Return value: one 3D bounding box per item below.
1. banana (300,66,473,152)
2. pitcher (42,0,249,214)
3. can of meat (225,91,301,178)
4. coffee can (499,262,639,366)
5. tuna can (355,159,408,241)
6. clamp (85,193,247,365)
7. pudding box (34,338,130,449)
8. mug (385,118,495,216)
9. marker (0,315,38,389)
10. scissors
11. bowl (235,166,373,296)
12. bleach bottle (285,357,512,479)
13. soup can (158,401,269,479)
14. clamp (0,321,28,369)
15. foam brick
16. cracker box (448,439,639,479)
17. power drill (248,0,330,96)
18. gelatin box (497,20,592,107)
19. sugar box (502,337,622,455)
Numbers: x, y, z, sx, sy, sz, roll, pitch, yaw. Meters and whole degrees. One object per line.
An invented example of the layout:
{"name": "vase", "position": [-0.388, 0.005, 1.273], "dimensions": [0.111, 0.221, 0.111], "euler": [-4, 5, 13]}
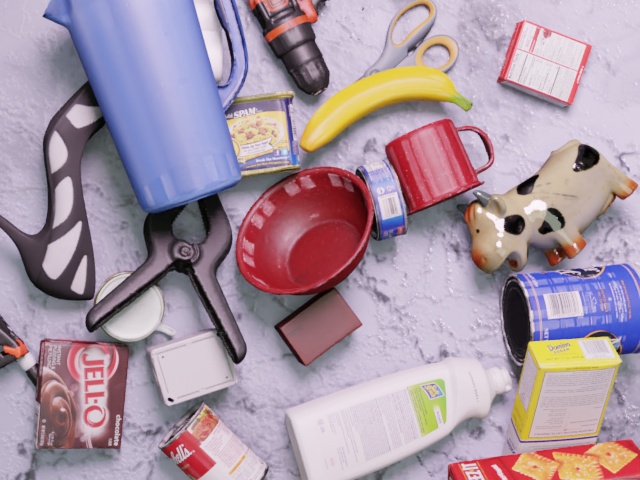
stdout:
{"name": "banana", "position": [0.064, -0.150, 1.159], "dimensions": [0.197, 0.037, 0.070], "euler": [-16, 56, -8]}
{"name": "pitcher", "position": [-0.155, -0.159, 1.069], "dimensions": [0.149, 0.144, 0.243], "euler": [-16, 96, 25]}
{"name": "can of meat", "position": [-0.073, -0.111, 1.148], "dimensions": [0.102, 0.057, 0.084], "euler": [-7, 91, 2]}
{"name": "coffee can", "position": [0.282, 0.082, 1.181], "dimensions": [0.140, 0.103, 0.103], "euler": [-5, 90, -8]}
{"name": "tuna can", "position": [0.066, -0.043, 1.159], "dimensions": [0.033, 0.086, 0.086], "euler": [-15, 92, -7]}
{"name": "clamp", "position": [-0.153, 0.021, 1.110], "dimensions": [0.164, 0.036, 0.210], "euler": [8, 64, -14]}
{"name": "pudding box", "position": [-0.252, 0.162, 1.124], "dimensions": [0.089, 0.039, 0.113], "euler": [5, 91, -24]}
{"name": "mug", "position": [0.133, -0.086, 1.166], "dimensions": [0.117, 0.093, 0.081], "euler": [-23, 88, 3]}
{"name": "marker", "position": [-0.327, 0.110, 1.133], "dimensions": [0.020, 0.020, 0.121], "euler": [-38, 95, -7]}
{"name": "scissors", "position": [0.080, -0.179, 1.197], "dimensions": [0.096, 0.016, 0.201], "euler": [35, 85, -7]}
{"name": "bowl", "position": [-0.007, 0.001, 1.137], "dimensions": [0.162, 0.162, 0.055], "euler": [-45, 137, -6]}
{"name": "bleach bottle", "position": [0.093, 0.197, 1.175], "dimensions": [0.250, 0.068, 0.102], "euler": [-16, 93, -11]}
{"name": "soup can", "position": [-0.113, 0.231, 1.140], "dimensions": [0.068, 0.068, 0.102], "euler": [-45, 96, -6]}
{"name": "clamp", "position": [-0.392, 0.095, 1.107], "dimensions": [0.171, 0.039, 0.120], "euler": [-2, 99, -2]}
{"name": "foam brick", "position": [-0.003, 0.093, 1.165], "dimensions": [0.078, 0.051, 0.053], "euler": [-35, 93, -7]}
{"name": "cracker box", "position": [0.246, 0.312, 1.166], "dimensions": [0.213, 0.072, 0.164], "euler": [-5, 116, -8]}
{"name": "power drill", "position": [0.016, -0.273, 1.167], "dimensions": [0.187, 0.057, 0.184], "euler": [-29, 93, -8]}
{"name": "gelatin box", "position": [0.255, -0.201, 1.216], "dimensions": [0.089, 0.030, 0.073], "euler": [19, 88, -8]}
{"name": "sugar box", "position": [0.259, 0.185, 1.161], "dimensions": [0.093, 0.048, 0.176], "euler": [-2, 129, -9]}
